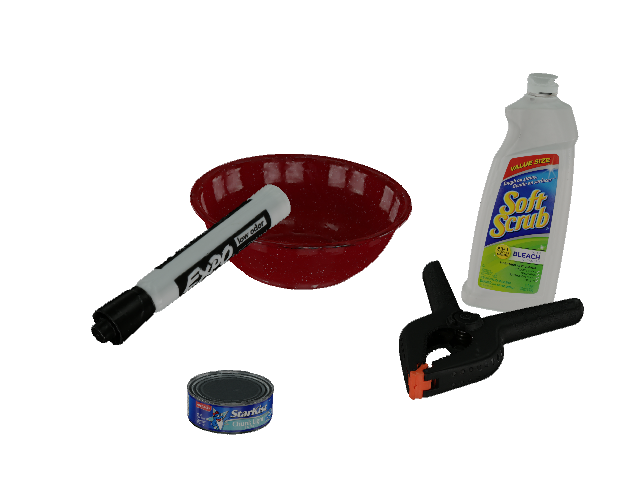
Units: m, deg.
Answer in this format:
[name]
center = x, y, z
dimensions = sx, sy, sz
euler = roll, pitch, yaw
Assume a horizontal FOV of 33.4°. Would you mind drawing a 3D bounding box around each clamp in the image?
[clamp]
center = 0.126, 0.080, 0.986
dimensions = 0.165, 0.036, 0.209
euler = 18, 32, 34

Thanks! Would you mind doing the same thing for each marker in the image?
[marker]
center = -0.060, 0.010, 0.502
dimensions = 0.020, 0.020, 0.120
euler = 0, 31, 48

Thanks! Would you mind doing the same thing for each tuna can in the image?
[tuna can]
center = -0.089, 0.159, 1.052
dimensions = 0.086, 0.034, 0.086
euler = 3, 14, -1

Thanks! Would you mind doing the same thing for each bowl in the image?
[bowl]
center = -0.015, -0.009, 0.786
dimensions = 0.162, 0.055, 0.162
euler = 2, 26, -1

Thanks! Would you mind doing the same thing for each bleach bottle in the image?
[bleach bottle]
center = 0.211, -0.050, 1.123
dimensions = 0.103, 0.251, 0.068
euler = 9, 19, 16
